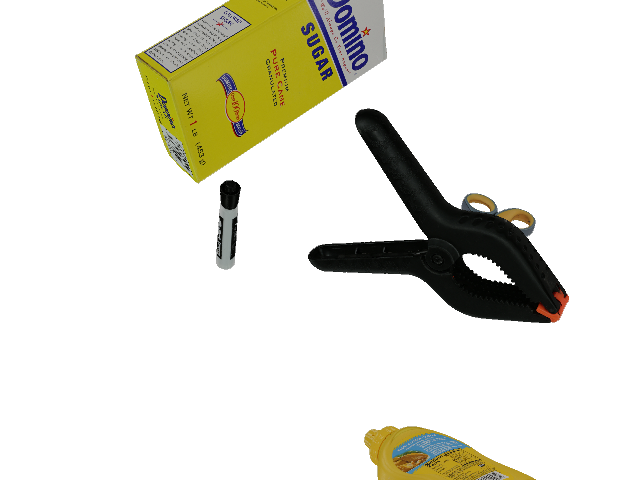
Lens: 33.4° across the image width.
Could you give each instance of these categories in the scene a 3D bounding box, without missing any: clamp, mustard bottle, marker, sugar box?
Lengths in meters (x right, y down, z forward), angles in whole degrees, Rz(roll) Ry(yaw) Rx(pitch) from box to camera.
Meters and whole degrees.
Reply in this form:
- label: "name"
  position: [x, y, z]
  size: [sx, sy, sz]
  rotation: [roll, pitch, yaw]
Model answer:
- label: "clamp"
  position: [0.094, -0.004, 0.818]
  size: [0.210, 0.165, 0.036]
  rotation: [24, 44, 15]
- label: "mustard bottle"
  position: [0.109, 0.217, 0.980]
  size: [0.096, 0.058, 0.192]
  rotation: [-16, 25, -36]
- label: "marker"
  position: [-0.088, -0.015, 1.011]
  size: [0.020, 0.020, 0.121]
  rotation: [0, -37, -8]
- label: "sugar box"
  position: [-0.033, -0.124, 0.723]
  size: [0.176, 0.093, 0.048]
  rotation: [-34, 53, -19]

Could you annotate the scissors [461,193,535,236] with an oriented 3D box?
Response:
- label: "scissors"
  position: [0.167, -0.017, 1.197]
  size: [0.201, 0.016, 0.096]
  rotation: [-13, 39, -45]
